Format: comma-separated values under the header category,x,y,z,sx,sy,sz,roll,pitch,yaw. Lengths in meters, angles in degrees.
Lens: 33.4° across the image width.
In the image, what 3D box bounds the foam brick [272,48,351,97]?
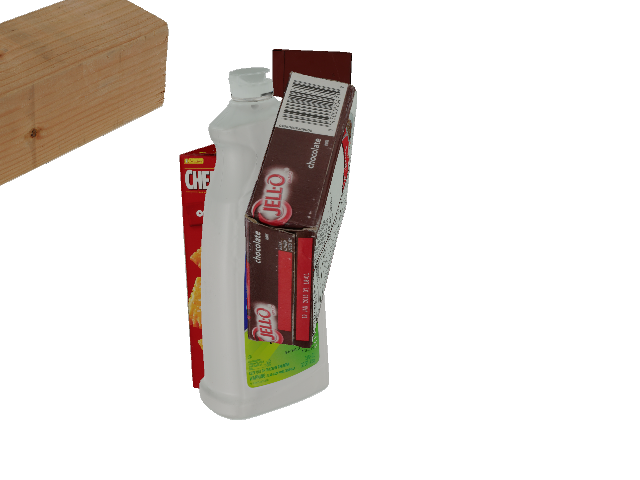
category,x,y,z,sx,sy,sz,roll,pitch,yaw
foam brick,-0.010,-0.180,1.158,0.078,0.051,0.053,0,11,-15

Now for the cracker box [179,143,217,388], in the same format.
category,x,y,z,sx,sy,sz,roll,pitch,yaw
cracker box,-0.068,0.015,1.008,0.072,0.214,0.164,2,11,14

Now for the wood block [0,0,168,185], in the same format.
category,x,y,z,sx,sy,sz,roll,pitch,yaw
wood block,-0.235,-0.134,0.913,0.090,0.091,0.205,31,42,24

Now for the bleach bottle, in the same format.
category,x,y,z,sx,sy,sz,roll,pitch,yaw
bleach bottle,-0.049,0.000,0.792,0.102,0.251,0.068,-15,21,-30

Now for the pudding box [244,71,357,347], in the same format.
category,x,y,z,sx,sy,sz,roll,pitch,yaw
pudding box,-0.010,-0.016,0.546,0.039,0.113,0.090,11,-43,6
